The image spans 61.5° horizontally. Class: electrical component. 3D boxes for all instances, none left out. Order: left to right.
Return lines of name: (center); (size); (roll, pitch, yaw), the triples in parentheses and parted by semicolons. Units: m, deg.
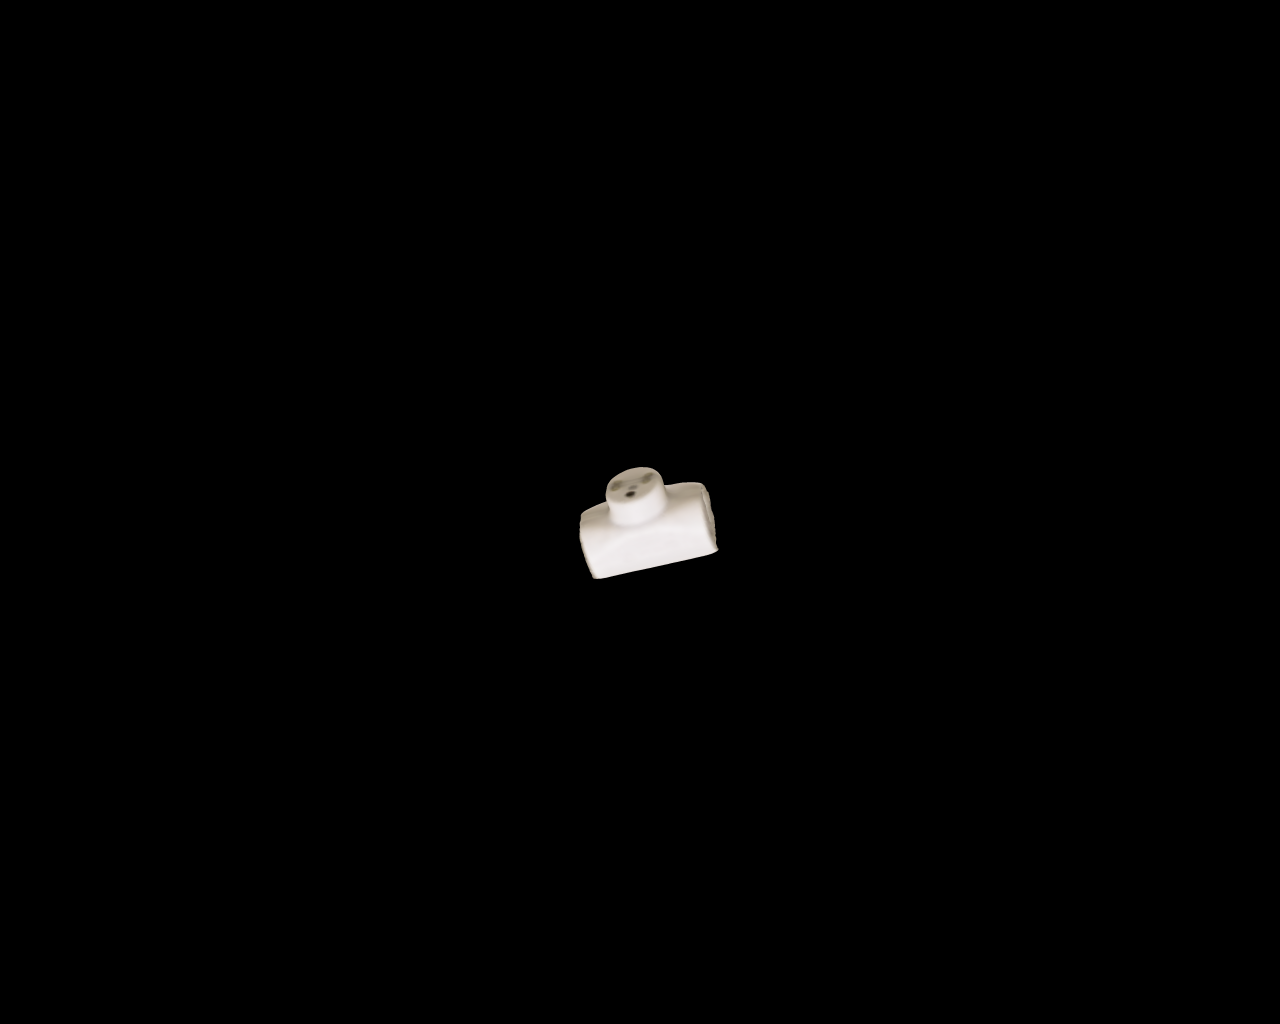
electrical component: (0.001, -0.003, 0.650); (0.077, 0.079, 0.044); (-14, 32, 9)
